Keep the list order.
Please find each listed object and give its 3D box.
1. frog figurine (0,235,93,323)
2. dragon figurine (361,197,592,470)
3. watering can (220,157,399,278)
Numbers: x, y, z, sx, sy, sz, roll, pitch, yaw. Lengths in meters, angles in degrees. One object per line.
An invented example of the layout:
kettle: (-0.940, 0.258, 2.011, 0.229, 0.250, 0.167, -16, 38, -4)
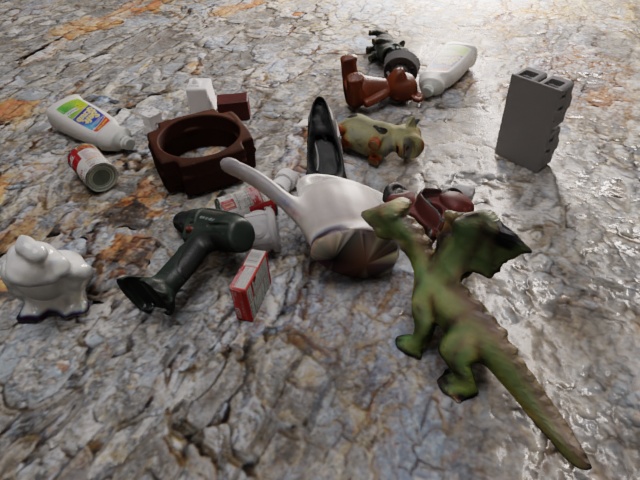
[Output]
frog figurine: (-0.427, 0.042, 0.792, 0.137, 0.155, 0.125, 9, 41, 13)
dragon figurine: (0.200, 0.076, 0.673, 0.123, 0.237, 0.416, -24, 44, -30)
watering can: (0.003, -0.044, 0.876, 0.347, 0.102, 0.230, 9, 37, -20)
